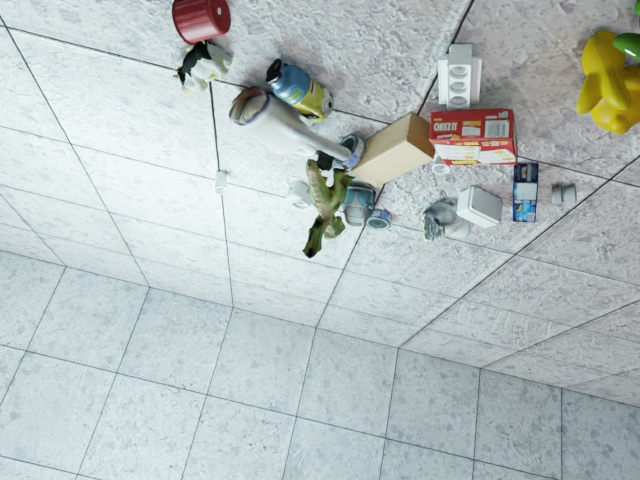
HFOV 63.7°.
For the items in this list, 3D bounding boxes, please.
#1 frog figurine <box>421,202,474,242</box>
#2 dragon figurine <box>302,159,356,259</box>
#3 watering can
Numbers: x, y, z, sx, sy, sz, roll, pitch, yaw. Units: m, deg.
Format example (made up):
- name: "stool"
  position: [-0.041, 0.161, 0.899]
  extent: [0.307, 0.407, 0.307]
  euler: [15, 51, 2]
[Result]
- name: "frog figurine"
  position: [0.385, -0.058, 1.518]
  extent: [0.160, 0.125, 0.134]
  euler: [-17, 154, -23]
- name: "dragon figurine"
  position: [0.004, -0.068, 1.347]
  extent: [0.122, 0.243, 0.410]
  euler: [10, -179, 17]
- name: "watering can"
  position: [-0.084, -0.265, 1.210]
  extent: [0.222, 0.104, 0.350]
  euler: [33, 173, -35]
